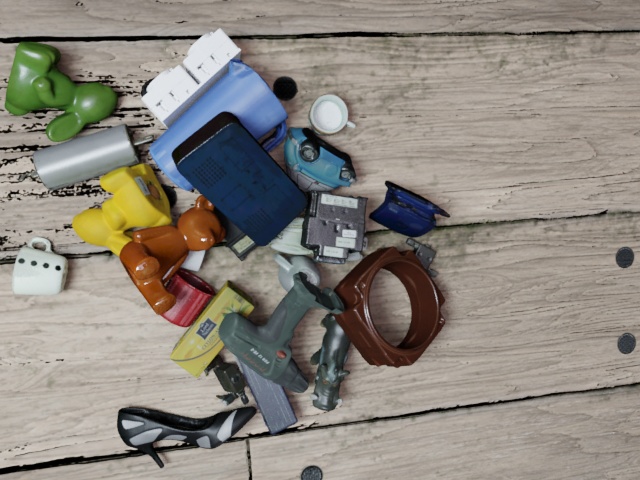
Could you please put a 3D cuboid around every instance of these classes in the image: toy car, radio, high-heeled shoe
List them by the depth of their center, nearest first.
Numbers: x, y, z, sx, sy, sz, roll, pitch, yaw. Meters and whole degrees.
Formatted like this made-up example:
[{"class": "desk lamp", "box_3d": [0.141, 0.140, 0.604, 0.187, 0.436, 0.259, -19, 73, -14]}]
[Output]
[{"class": "radio", "box_3d": [-0.134, -0.105, 0.945, 0.131, 0.073, 0.229, -41, 126, 5]}, {"class": "high-heeled shoe", "box_3d": [-0.258, 0.336, 1.032, 0.249, 0.086, 0.145, -28, 97, -3]}, {"class": "toy car", "box_3d": [-0.011, -0.143, 1.043, 0.161, 0.109, 0.103, 29, 113, -22]}, {"class": "toy car", "box_3d": [-0.002, -0.003, 1.068, 0.202, 0.056, 0.073, 7, 92, -10]}]

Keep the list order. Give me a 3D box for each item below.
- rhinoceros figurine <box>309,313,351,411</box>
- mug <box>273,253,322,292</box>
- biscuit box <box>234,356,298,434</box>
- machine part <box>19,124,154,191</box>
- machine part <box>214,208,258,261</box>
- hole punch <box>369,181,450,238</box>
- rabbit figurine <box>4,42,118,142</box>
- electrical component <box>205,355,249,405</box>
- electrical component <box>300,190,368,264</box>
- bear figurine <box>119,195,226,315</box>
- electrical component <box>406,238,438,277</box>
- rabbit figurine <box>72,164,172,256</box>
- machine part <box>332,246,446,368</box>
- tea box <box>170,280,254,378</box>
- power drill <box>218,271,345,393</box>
[{"class": "rhinoceros figurine", "box_3d": [0.028, 0.239, 1.063, 0.073, 0.112, 0.190, 15, 83, -13]}, {"class": "mug", "box_3d": [-0.043, 0.064, 1.040, 0.081, 0.107, 0.109, -44, 102, -6]}, {"class": "biscuit box", "box_3d": [-0.112, 0.280, 1.066, 0.063, 0.059, 0.202, -23, 97, -9]}, {"class": "machine part", "box_3d": [-0.420, -0.150, 0.975, 0.243, 0.079, 0.079, -20, 97, -7]}, {"class": "machine part", "box_3d": [-0.172, -0.032, 1.047, 0.084, 0.039, 0.138, -40, 101, 3]}, {"class": "hole punch", "box_3d": [0.169, -0.055, 1.070, 0.142, 0.116, 0.092, 27, 97, -10]}, {"class": "rabbit figurine", "box_3d": [-0.451, -0.250, 0.947, 0.170, 0.121, 0.159, 17, 95, -25]}, {"class": "electrical component", "box_3d": [-0.186, 0.277, 1.052, 0.045, 0.078, 0.102, -31, 105, -30]}, {"class": "electrical component", "box_3d": [0.025, -0.022, 1.017, 0.115, 0.058, 0.134, 9, 85, -11]}, {"class": "bear figurine", "box_3d": [-0.239, 0.017, 0.935, 0.196, 0.132, 0.120, -29, 132, -24]}, {"class": "electrical component", "box_3d": [0.213, 0.039, 1.126, 0.094, 0.021, 0.063, 29, 88, -10]}, {"class": "rabbit figurine", "box_3d": [-0.365, -0.041, 0.989, 0.173, 0.122, 0.162, -26, 108, 7]}, {"class": "machine part", "box_3d": [0.140, 0.130, 1.049, 0.201, 0.087, 0.201, -41, 101, -34]}, {"class": "tea box", "box_3d": [-0.203, 0.166, 1.024, 0.068, 0.098, 0.169, 40, 88, -10]}, {"class": "power drill", "box_3d": [-0.052, 0.168, 0.982, 0.232, 0.086, 0.207, 36, 109, -28]}]
